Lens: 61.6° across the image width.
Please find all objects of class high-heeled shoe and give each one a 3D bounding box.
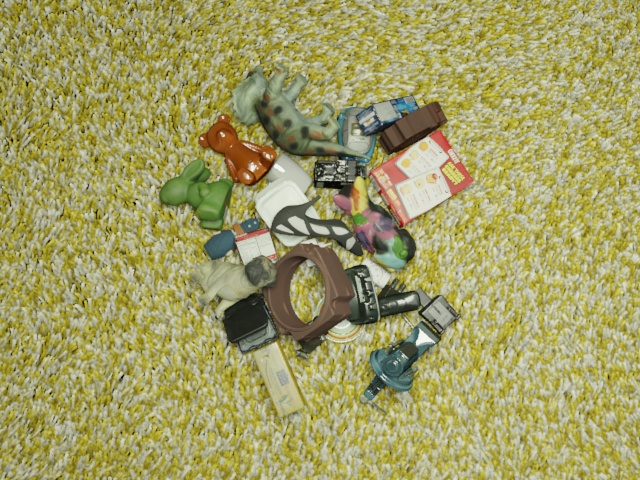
[{"bbox_3d":[-0.003,-0.004,1.322,0.145,0.086,0.248,-39,120,4],"label":"high-heeled shoe"}]

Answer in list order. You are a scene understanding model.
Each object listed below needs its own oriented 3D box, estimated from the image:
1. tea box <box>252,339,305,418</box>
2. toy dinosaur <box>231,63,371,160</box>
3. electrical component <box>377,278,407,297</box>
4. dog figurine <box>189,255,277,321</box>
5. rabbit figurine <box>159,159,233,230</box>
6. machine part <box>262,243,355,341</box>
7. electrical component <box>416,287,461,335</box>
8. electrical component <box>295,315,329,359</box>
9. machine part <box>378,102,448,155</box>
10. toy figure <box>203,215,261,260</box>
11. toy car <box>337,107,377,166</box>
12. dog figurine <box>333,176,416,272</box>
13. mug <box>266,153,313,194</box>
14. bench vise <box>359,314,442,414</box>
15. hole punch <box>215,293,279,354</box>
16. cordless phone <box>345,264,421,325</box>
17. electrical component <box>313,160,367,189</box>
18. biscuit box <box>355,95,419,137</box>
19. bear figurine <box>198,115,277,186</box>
[{"bbox_3d":[-0.099,0.333,1.307,0.068,0.098,0.169,-25,86,-3],"label":"tea box"},{"bbox_3d":[-0.073,-0.292,1.338,0.192,0.131,0.405,-43,81,27],"label":"toy dinosaur"},{"bbox_3d":[0.177,0.142,1.354,0.094,0.063,0.021,-55,44,1],"label":"electrical component"},{"bbox_3d":[-0.202,0.078,1.305,0.190,0.121,0.172,-33,57,4],"label":"dog figurine"},{"bbox_3d":[-0.313,-0.121,1.342,0.170,0.121,0.159,14,77,-1],"label":"rabbit figurine"},{"bbox_3d":[-0.032,0.123,1.276,0.201,0.087,0.201,-38,66,28],"label":"machine part"},{"bbox_3d":[0.288,0.171,1.357,0.075,0.048,0.119,-39,87,-6],"label":"electrical component"},{"bbox_3d":[-0.023,0.246,1.332,0.102,0.045,0.078,-39,83,17],"label":"electrical component"},{"bbox_3d":[0.231,-0.275,1.347,0.179,0.179,0.056,-28,88,-4],"label":"machine part"},{"bbox_3d":[-0.220,-0.008,1.362,0.154,0.058,0.064,-31,114,-8],"label":"toy figure"},{"bbox_3d":[0.094,-0.274,1.376,0.109,0.103,0.161,4,82,0],"label":"toy car"},{"bbox_3d":[0.124,-0.045,1.294,0.108,0.192,0.219,-39,123,2],"label":"dog figurine"},{"bbox_3d":[-0.079,-0.152,1.372,0.107,0.081,0.109,30,85,-5],"label":"mug"},{"bbox_3d":[0.180,0.302,1.296,0.129,0.223,0.240,39,115,8],"label":"bench vise"},{"bbox_3d":[-0.174,0.207,1.333,0.142,0.092,0.116,-27,50,3],"label":"hole punch"},{"bbox_3d":[0.143,0.124,1.299,0.184,0.088,0.146,-13,83,10],"label":"cordless phone"},{"bbox_3d":[0.050,-0.164,1.356,0.134,0.115,0.058,1,87,-4],"label":"electrical component"},{"bbox_3d":[0.176,-0.313,1.344,0.202,0.063,0.059,-26,89,-47],"label":"biscuit box"},{"bbox_3d":[-0.212,-0.232,1.355,0.120,0.132,0.196,-43,92,-8],"label":"bear figurine"}]
